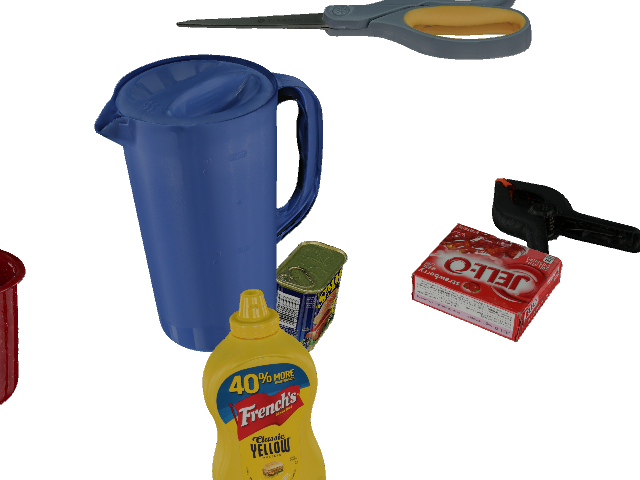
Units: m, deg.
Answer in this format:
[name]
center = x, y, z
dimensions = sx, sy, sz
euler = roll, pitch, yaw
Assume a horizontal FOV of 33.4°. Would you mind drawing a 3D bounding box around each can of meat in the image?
[can of meat]
center = -0.015, 0.062, 1.160
dimensions = 0.057, 0.084, 0.102
euler = 18, 30, 15

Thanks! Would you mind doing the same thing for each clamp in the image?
[clamp]
center = 0.234, -0.018, 1.055
dimensions = 0.120, 0.039, 0.171
euler = -8, 34, -14

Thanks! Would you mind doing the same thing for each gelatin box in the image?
[gelatin box]
center = 0.123, 0.029, 0.792
dimensions = 0.089, 0.030, 0.073
euler = 21, 44, 27

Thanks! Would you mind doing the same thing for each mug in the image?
[mug]
center = -0.233, 0.058, 0.637
dimensions = 0.093, 0.081, 0.117
euler = 20, 25, 35

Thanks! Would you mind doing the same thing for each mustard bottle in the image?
[mustard bottle]
center = -0.049, 0.133, 0.899
dimensions = 0.096, 0.192, 0.058
euler = -8, 17, -11

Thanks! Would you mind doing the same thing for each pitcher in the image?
[pitcher]
center = -0.087, -0.030, 0.919
dimensions = 0.149, 0.243, 0.144
euler = 11, 36, 19

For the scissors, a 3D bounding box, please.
[scissors]
center = 0.026, -0.136, 0.621
dimensions = 0.202, 0.016, 0.096
euler = 11, 41, 20
